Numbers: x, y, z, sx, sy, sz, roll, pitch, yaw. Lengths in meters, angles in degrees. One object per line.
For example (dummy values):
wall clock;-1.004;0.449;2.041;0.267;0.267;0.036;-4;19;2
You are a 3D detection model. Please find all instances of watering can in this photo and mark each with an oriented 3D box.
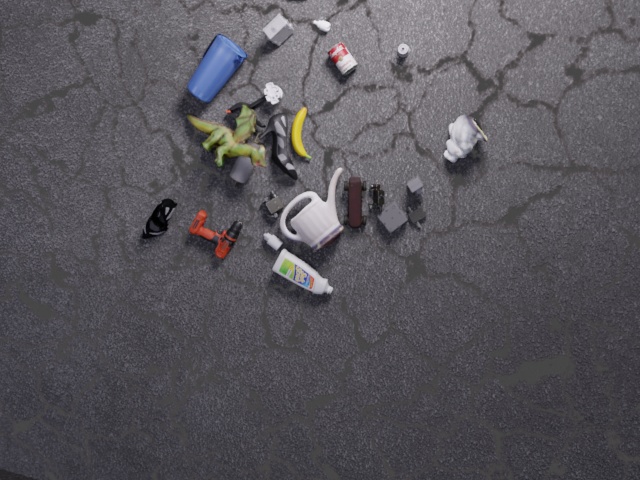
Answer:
watering can;0.006;-0.100;1.981;0.344;0.105;0.224;-39;93;16

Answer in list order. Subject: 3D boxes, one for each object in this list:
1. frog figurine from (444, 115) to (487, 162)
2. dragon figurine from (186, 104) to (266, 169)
frog figurine;0.497;-0.360;1.833;0.157;0.122;0.140;-36;60;25
dragon figurine;-0.341;-0.414;1.968;0.242;0.121;0.415;-38;70;6
